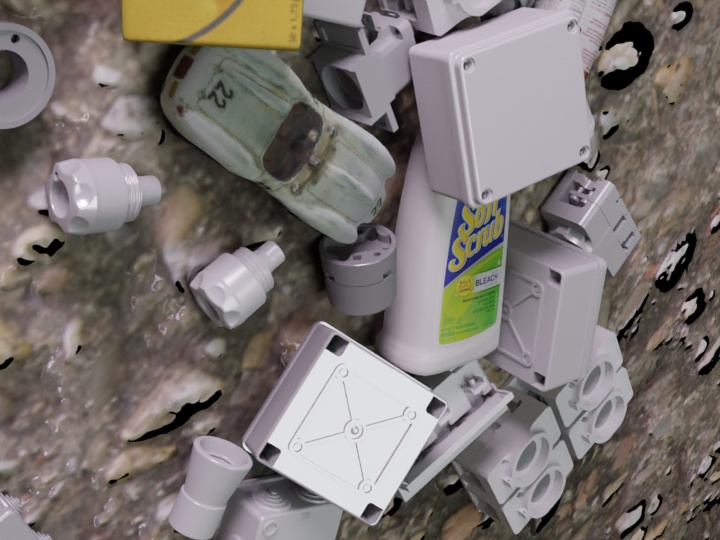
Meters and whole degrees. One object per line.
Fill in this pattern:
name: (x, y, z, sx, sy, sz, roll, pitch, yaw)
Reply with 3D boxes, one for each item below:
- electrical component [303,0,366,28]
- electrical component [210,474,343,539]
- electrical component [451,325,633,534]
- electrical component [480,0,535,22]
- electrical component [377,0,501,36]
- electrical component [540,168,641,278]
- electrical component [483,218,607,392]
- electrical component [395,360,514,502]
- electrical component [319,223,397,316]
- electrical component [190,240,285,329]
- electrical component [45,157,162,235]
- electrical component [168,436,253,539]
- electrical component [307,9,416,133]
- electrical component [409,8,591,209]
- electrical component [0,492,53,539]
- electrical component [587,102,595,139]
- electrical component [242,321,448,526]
electrical component: (-0.029, -0.193, 0.652, 0.066, 0.047, 0.076, 0, 110, -44)
electrical component: (-0.065, 0.206, 0.818, 0.100, 0.048, 0.099, 0, 111, -44)
electrical component: (0.176, 0.145, 1.012, 0.186, 0.060, 0.105, -45, 135, -18)
electrical component: (0.106, -0.201, 0.774, 0.043, 0.043, 0.062, 52, 55, -45)
electrical component: (0.047, -0.240, 0.692, 0.089, 0.062, 0.150, -40, 133, -23)
electrical component: (0.203, -0.037, 0.953, 0.055, 0.050, 0.089, -53, 137, -10)
electrical component: (0.137, 0.027, 0.880, 0.056, 0.109, 0.108, -14, 119, -36)
electrical component: (0.054, 0.122, 0.878, 0.121, 0.079, 0.063, -37, 110, -25)
electrical component: (0.000, 0.000, 0.773, 0.055, 0.055, 0.047, -30, 132, -31)
electrical component: (-0.077, 0.006, 0.709, 0.062, 0.043, 0.043, -42, 134, -23)
electrical component: (-0.145, -0.044, 0.618, 0.062, 0.043, 0.043, -10, 117, -43)
electrical component: (-0.108, 0.155, 0.756, 0.044, 0.044, 0.065, 13, 105, -47)
electrical component: (0.007, -0.137, 0.719, 0.064, 0.042, 0.081, -43, 135, -22)
electrical component: (0.097, -0.112, 0.733, 0.109, 0.056, 0.108, -24, 118, -26)
electrical component: (-0.233, 0.186, 0.644, 0.100, 0.048, 0.099, -41, 133, -22)
electrical component: (0.171, -0.133, 0.886, 0.035, 0.035, 0.061, -46, 132, -18)
electrical component: (-0.011, 0.111, 0.784, 0.109, 0.056, 0.108, 33, 85, -17)
